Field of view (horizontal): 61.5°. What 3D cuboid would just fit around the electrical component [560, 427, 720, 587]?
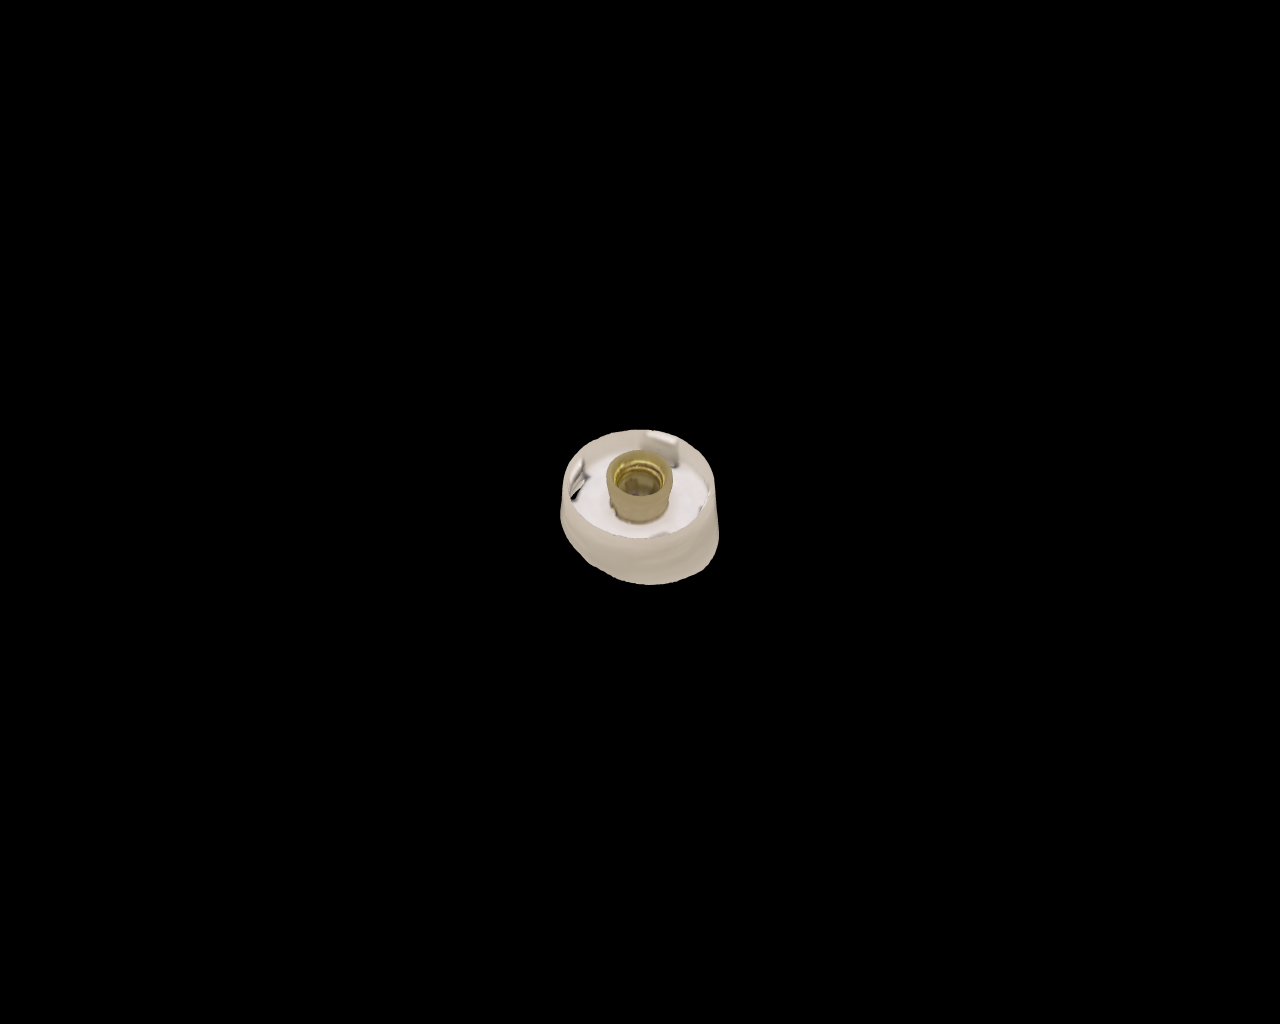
[{"bbox_3d":[0.001,-0.003,0.650,0.099,0.099,0.064,0,-42,0],"label":"electrical component"}]
